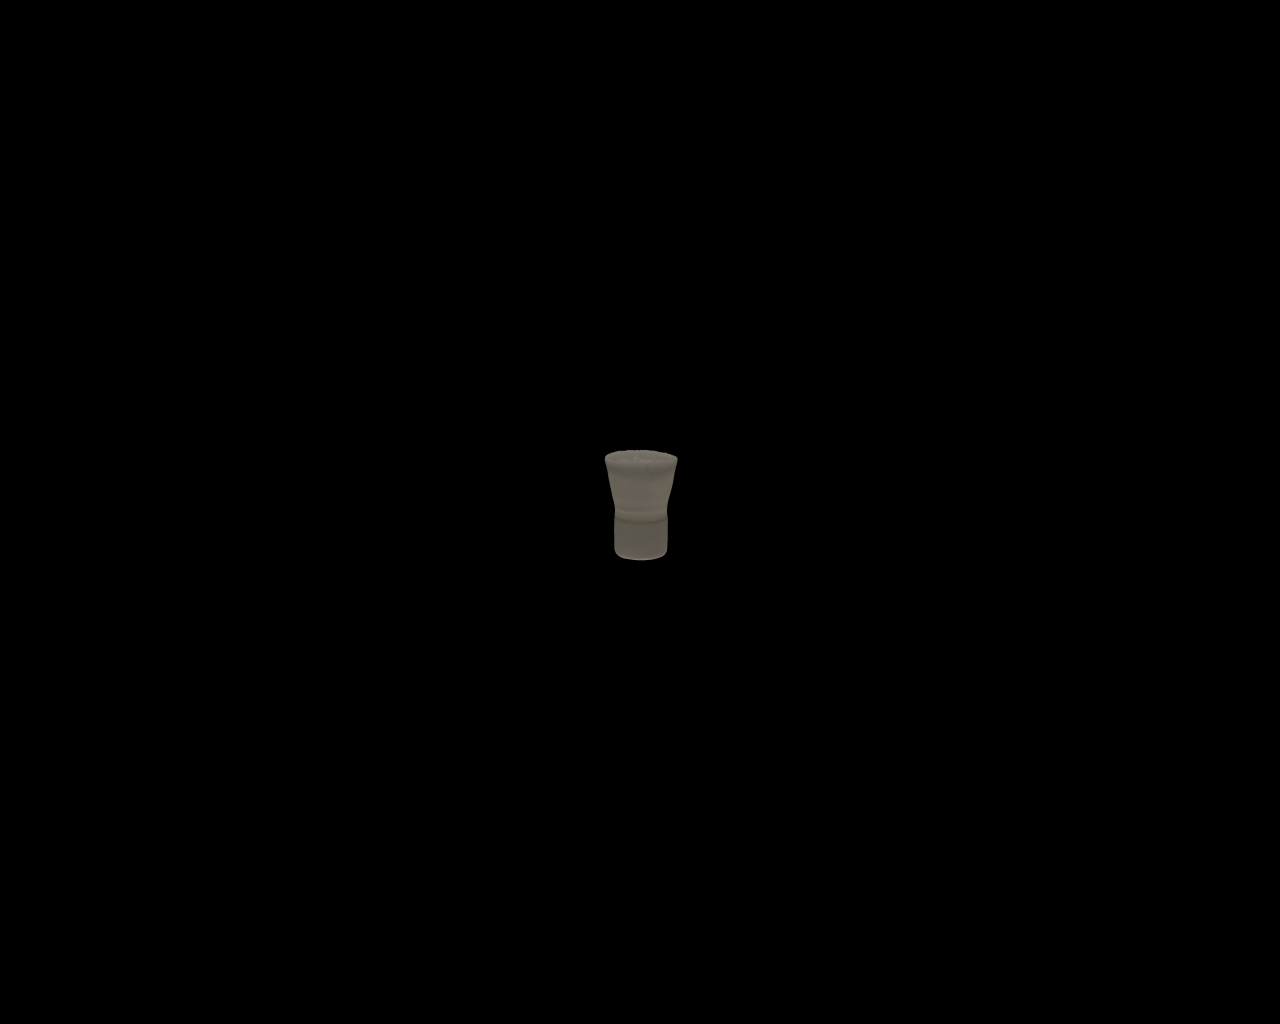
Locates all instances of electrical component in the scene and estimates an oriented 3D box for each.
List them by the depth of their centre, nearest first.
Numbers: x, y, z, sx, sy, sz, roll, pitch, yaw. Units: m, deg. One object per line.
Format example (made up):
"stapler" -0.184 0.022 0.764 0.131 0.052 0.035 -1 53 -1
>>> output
"electrical component" 0.001 -0.003 0.650 0.044 0.065 0.044 0 14 0
